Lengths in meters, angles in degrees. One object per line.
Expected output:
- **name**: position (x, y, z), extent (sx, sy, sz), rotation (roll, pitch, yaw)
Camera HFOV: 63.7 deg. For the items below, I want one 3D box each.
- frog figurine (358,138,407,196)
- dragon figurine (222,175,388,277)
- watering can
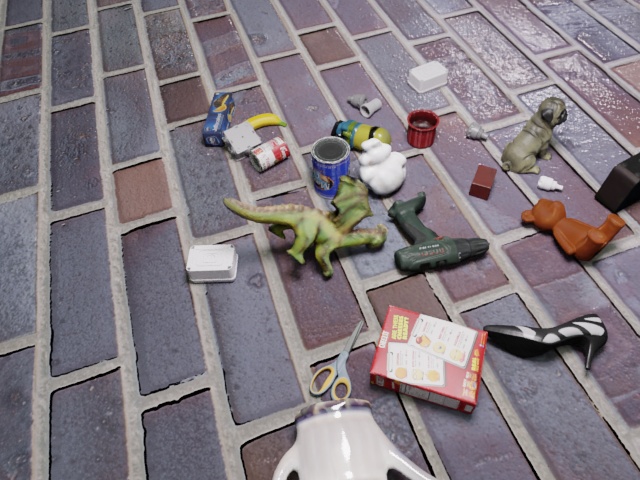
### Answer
- **frog figurine**: position (0.168, -0.201, 1.379), extent (0.138, 0.155, 0.125), rotation (-19, 54, -10)
- **dragon figurine**: position (0.004, -0.060, 1.200), extent (0.240, 0.406, 0.125), rotation (-46, 35, 17)
- **watering can**: position (0.080, 0.400, 0.944), extent (0.348, 0.101, 0.230), rotation (-8, 51, -2)
